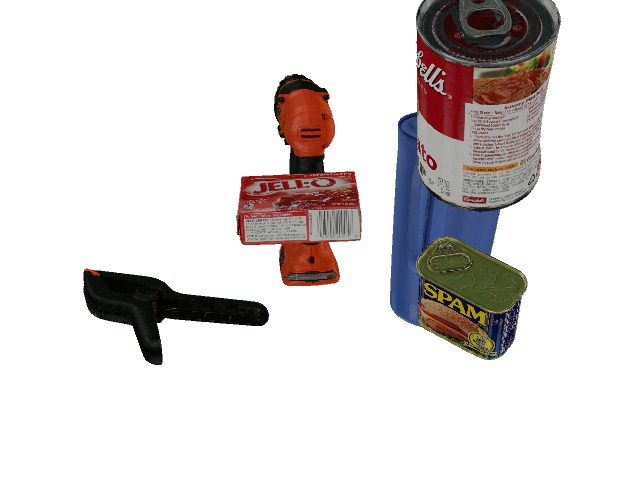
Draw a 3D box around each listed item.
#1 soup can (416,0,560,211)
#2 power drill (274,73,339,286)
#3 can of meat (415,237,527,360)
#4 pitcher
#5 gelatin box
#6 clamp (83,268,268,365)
[{"bbox_3d":[0.083,-0.073,0.543,0.068,0.068,0.102,0,-41,5],"label":"soup can"},{"bbox_3d":[-0.017,-0.062,1.043,0.057,0.188,0.184,-4,20,-3],"label":"power drill"},{"bbox_3d":[0.140,0.057,1.014,0.102,0.084,0.057,28,56,25],"label":"can of meat"},{"bbox_3d":[0.140,-0.019,1.238,0.149,0.243,0.145,-5,26,-20],"label":"pitcher"},{"bbox_3d":[-0.016,-0.025,0.788,0.089,0.030,0.073,-2,24,0],"label":"gelatin box"},{"bbox_3d":[-0.182,0.073,1.113,0.210,0.036,0.164,15,20,29],"label":"clamp"}]
